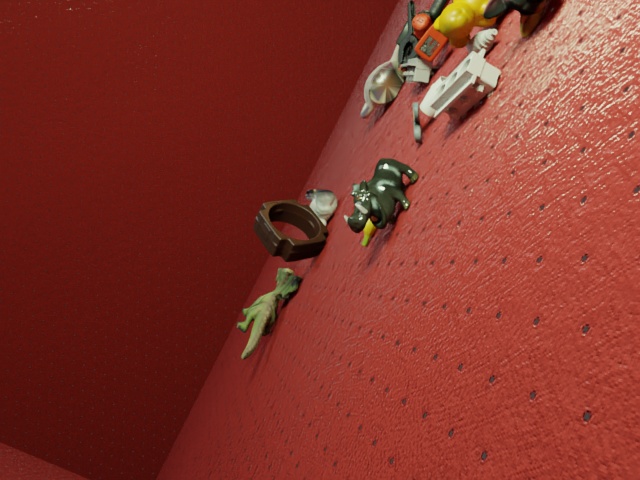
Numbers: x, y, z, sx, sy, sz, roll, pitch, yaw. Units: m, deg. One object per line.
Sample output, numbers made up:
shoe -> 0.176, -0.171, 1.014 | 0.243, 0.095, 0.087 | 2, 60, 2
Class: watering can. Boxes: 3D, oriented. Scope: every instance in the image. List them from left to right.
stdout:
watering can -> 0.237, -0.581, 1.797 | 0.346, 0.104, 0.226 | -61, 10, 8

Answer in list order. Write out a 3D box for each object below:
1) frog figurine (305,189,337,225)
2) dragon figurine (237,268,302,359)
frog figurine -> 0.005, -0.088, 1.753 | 0.136, 0.123, 0.160 | 158, 104, -64
dragon figurine -> -0.152, 0.207, 1.695 | 0.240, 0.121, 0.417 | -51, 13, 16
